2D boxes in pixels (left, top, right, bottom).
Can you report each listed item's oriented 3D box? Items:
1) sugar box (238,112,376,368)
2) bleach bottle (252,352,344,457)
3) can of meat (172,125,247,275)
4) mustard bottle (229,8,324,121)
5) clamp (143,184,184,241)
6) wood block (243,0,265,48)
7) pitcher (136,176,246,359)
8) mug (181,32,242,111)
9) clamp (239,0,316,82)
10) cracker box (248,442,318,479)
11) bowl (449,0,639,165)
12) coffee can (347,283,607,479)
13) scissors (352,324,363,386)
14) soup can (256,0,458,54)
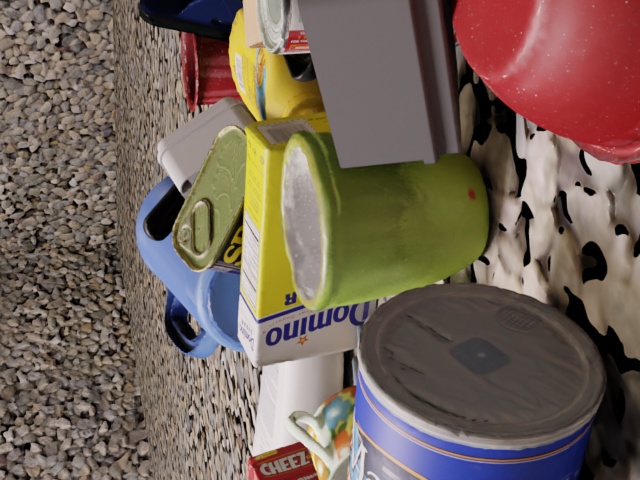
[{"bbox_3d":[-0.004,0.001,0.721,0.048,0.093,0.176,-126,33,-52],"label":"sugar box"},{"bbox_3d":[-0.012,0.092,0.847,0.103,0.068,0.251,-120,31,-59],"label":"bleach bottle"},{"bbox_3d":[-0.044,-0.022,0.758,0.057,0.083,0.102,43,111,43],"label":"can of meat"},{"bbox_3d":[-0.025,-0.116,0.834,0.192,0.058,0.096,-121,23,-60],"label":"mustard bottle"},{"bbox_3d":[-0.093,-0.078,0.992,0.036,0.164,0.210,56,-174,-23],"label":"clamp"},{"bbox_3d":[0.001,-0.223,0.637,0.091,0.090,0.206,-162,69,-75],"label":"wood block"},{"bbox_3d":[-0.090,0.027,0.997,0.149,0.145,0.243,67,169,-21],"label":"pitcher"},{"bbox_3d":[-0.084,-0.180,0.995,0.093,0.081,0.117,170,95,-76],"label":"mug"},{"bbox_3d":[-0.040,-0.177,0.761,0.039,0.120,0.171,-40,15,19],"label":"clamp"},{"bbox_3d":[0.012,0.265,0.749,0.214,0.072,0.164,-131,30,-65],"label":"cracker box"},{"bbox_3d":[0.089,-0.107,0.402,0.162,0.055,0.162,175,90,-76],"label":"bowl"},{"bbox_3d":[0.062,0.105,0.478,0.103,0.102,0.140,-115,25,-54],"label":"coffee can"},{"bbox_3d":[0.036,0.142,0.760,0.096,0.016,0.202,-87,-6,-46],"label":"scissors"},{"bbox_3d":[0.022,-0.133,0.560,0.069,0.102,0.068,175,90,-76],"label":"soup can"}]
